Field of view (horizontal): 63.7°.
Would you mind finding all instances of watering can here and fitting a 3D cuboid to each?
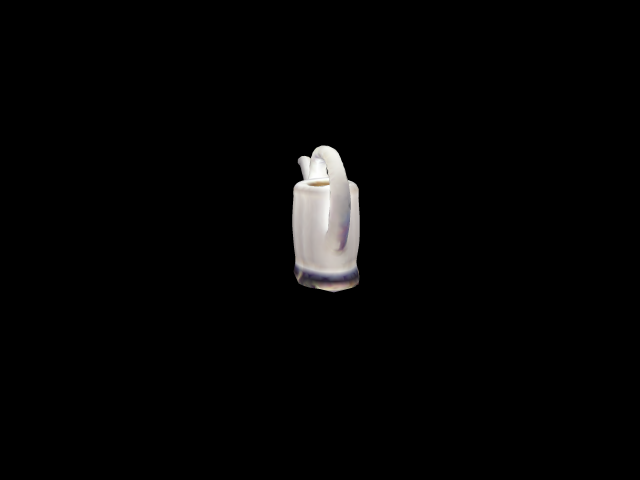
[{"bbox_3d":[0.003,-0.043,0.850,0.104,0.223,0.350,-1,9,-9],"label":"watering can"}]
